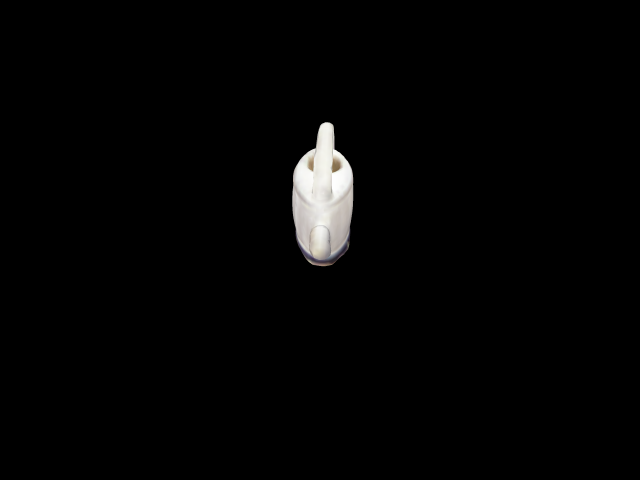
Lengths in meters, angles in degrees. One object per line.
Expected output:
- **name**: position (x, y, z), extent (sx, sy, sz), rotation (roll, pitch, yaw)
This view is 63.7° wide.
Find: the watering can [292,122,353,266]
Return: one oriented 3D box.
- **watering can**: position (0.003, -0.043, 0.850), extent (0.104, 0.219, 0.356), rotation (2, 44, 2)
